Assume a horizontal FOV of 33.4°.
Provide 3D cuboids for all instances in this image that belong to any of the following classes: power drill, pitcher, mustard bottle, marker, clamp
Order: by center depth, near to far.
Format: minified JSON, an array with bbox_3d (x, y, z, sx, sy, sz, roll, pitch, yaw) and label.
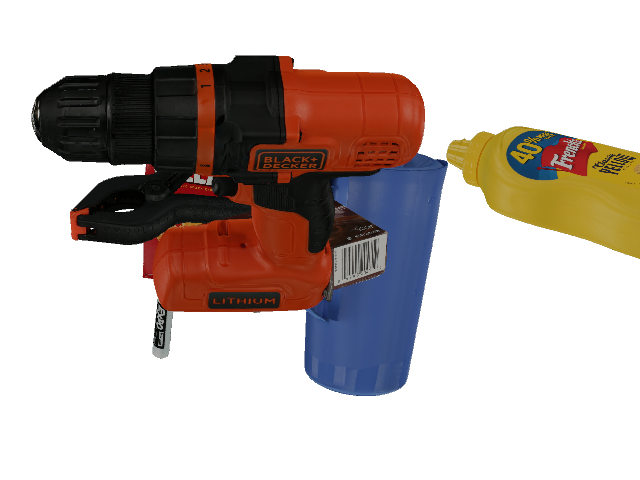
[{"bbox_3d":[-0.051,-0.024,0.563,0.184,0.057,0.188,1,-28,-8],"label":"power drill"},{"bbox_3d":[0.175,-0.040,0.754,0.192,0.058,0.096,19,37,33],"label":"mustard bottle"},{"bbox_3d":[-0.149,-0.043,0.977,0.171,0.039,0.120,-10,38,-22],"label":"clamp"},{"bbox_3d":[0.039,0.028,1.063,0.149,0.243,0.145,5,14,-2],"label":"pitcher"},{"bbox_3d":[-0.170,0.079,1.166,0.020,0.121,0.020,7,36,-6],"label":"marker"}]

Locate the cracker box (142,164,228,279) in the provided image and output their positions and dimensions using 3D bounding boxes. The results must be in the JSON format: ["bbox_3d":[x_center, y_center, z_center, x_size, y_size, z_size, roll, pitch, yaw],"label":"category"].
[{"bbox_3d":[-0.165,-0.040,1.518,0.164,0.214,0.072,9,23,10],"label":"cracker box"}]

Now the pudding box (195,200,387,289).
[{"bbox_3d":[-0.022,0.006,0.770,0.113,0.039,0.090,-14,29,-28],"label":"pudding box"}]
